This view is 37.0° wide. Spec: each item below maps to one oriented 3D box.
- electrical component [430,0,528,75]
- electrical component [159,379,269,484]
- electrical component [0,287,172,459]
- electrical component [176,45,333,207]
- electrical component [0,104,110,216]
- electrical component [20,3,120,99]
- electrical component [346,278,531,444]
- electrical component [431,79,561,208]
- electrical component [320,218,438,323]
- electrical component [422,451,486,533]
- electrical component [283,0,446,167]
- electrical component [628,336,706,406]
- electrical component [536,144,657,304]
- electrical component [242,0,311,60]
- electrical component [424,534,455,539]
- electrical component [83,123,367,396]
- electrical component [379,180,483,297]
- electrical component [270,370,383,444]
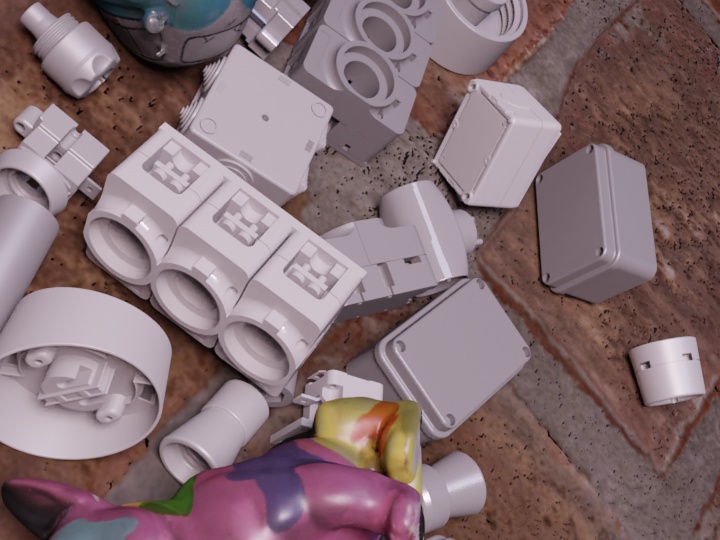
[{"bbox_3d":[0.095,-0.229,0.920,0.108,0.060,0.108,15,60,-29],"label":"electrical component"},{"bbox_3d":[-0.085,0.097,0.652,0.044,0.044,0.065,48,45,-7],"label":"electrical component"},{"bbox_3d":[-0.154,0.057,0.588,0.099,0.099,0.064,28,49,-21],"label":"electrical component"},{"bbox_3d":[-0.075,-0.095,0.744,0.100,0.048,0.099,32,57,-16],"label":"electrical component"},{"bbox_3d":[-0.190,-0.062,0.651,0.066,0.048,0.055,40,44,-13],"label":"electrical component"},{"bbox_3d":[-0.190,-0.144,0.692,0.062,0.043,0.043,44,51,-8],"label":"electrical component"},{"bbox_3d":[0.057,0.064,0.756,0.113,0.057,0.078,-34,90,-40],"label":"electrical component"},{"bbox_3d":[0.106,-0.093,0.847,0.061,0.096,0.061,1,39,-35],"label":"electrical component"},{"bbox_3d":[0.000,0.000,0.751,0.089,0.050,0.055,-11,76,-38],"label":"electrical component"},{"bbox_3d":[0.050,0.149,0.718,0.055,0.045,0.045,-11,75,-37],"label":"electrical component"},{"bbox_3d":[0.003,-0.170,0.827,0.089,0.062,0.150,32,54,-19],"label":"electrical component"},{"bbox_3d":[0.255,0.084,0.888,0.055,0.055,0.047,1,72,-35],"label":"electrical component"},{"bbox_3d":[0.192,-0.038,0.887,0.057,0.078,0.113,18,59,-31],"label":"electrical component"},{"bbox_3d":[-0.074,-0.194,0.793,0.055,0.048,0.066,42,34,-12],"label":"electrical component"},{"bbox_3d":[0.019,0.217,0.656,0.113,0.057,0.078,-14,77,-39],"label":"electrical component"},{"bbox_3d":[-0.085,-0.001,0.646,0.150,0.089,0.061,37,51,2],"label":"electrical component"},{"bbox_3d":[0.061,-0.025,0.811,0.079,0.043,0.077,-10,75,-38],"label":"electrical component"},{"bbox_3d":[-0.012,0.102,0.700,0.081,0.042,0.063,20,57,-26],"label":"electrical component"}]
